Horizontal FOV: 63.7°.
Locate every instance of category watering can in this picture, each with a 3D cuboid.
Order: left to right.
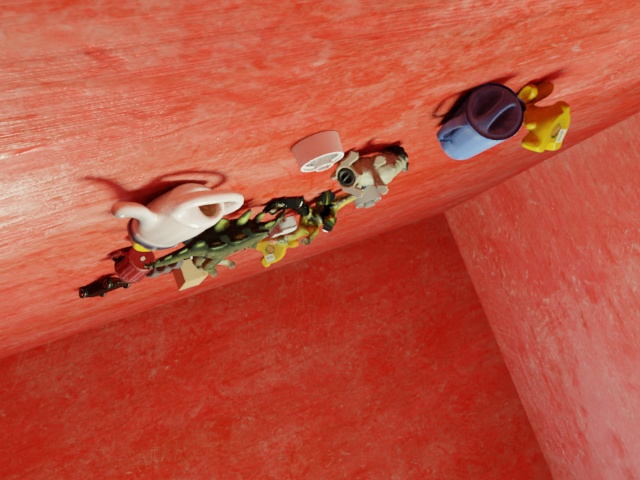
[{"bbox_3d":[-0.312,-0.050,1.044,0.222,0.104,0.350,-24,-7,34],"label":"watering can"}]

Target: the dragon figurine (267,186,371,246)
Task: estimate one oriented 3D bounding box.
[{"bbox_3d":[0.005,-0.089,1.762,0.412,0.122,0.242,-31,4,-7],"label":"dragon figurine"}]
